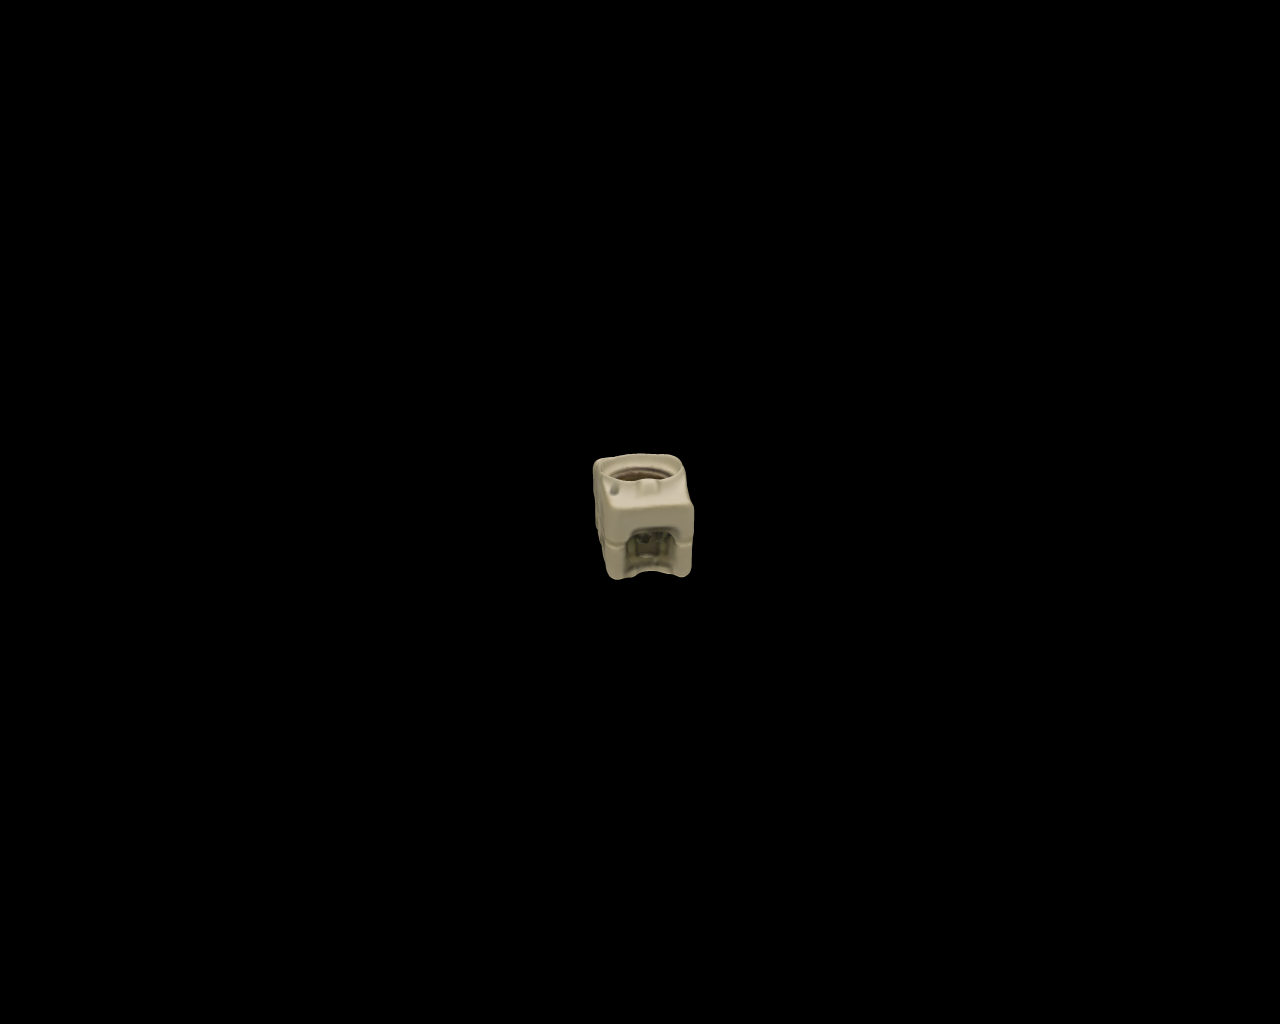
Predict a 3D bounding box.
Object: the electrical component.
[{"bbox_3d":[0.001,-0.003,0.650,0.050,0.055,0.090,-3,22,-7],"label":"electrical component"}]
